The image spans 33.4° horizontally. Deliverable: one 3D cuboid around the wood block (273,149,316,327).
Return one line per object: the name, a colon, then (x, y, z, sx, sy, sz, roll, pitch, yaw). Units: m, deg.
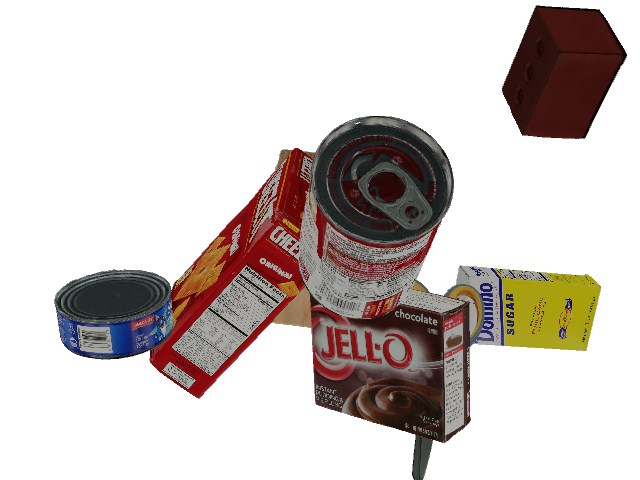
wood block: (-0.019, -0.002, 1.366, 0.090, 0.206, 0.090, 7, 25, 1)

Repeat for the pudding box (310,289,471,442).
pudding box: (0.046, 0.076, 0.719, 0.114, 0.090, 0.039, 9, 20, 37)

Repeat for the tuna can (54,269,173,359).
tuna can: (-0.153, 0.054, 0.796, 0.086, 0.034, 0.086, -2, 23, 1)

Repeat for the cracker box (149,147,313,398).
cracker box: (-0.073, 0.028, 1.054, 0.072, 0.214, 0.164, 37, 23, -14)

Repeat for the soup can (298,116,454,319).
soup can: (0.025, -0.008, 0.543, 0.068, 0.068, 0.102, 0, -25, -5)

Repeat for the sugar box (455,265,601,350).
sugar box: (0.255, 0.086, 1.339, 0.176, 0.093, 0.048, 3, 19, -13)

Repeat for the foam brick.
foam brick: (0.167, -0.116, 0.743, 0.051, 0.053, 0.078, -1, -42, -16)

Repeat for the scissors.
scissors: (0.080, 0.105, 0.906, 0.096, 0.201, 0.016, 26, -38, 9)
